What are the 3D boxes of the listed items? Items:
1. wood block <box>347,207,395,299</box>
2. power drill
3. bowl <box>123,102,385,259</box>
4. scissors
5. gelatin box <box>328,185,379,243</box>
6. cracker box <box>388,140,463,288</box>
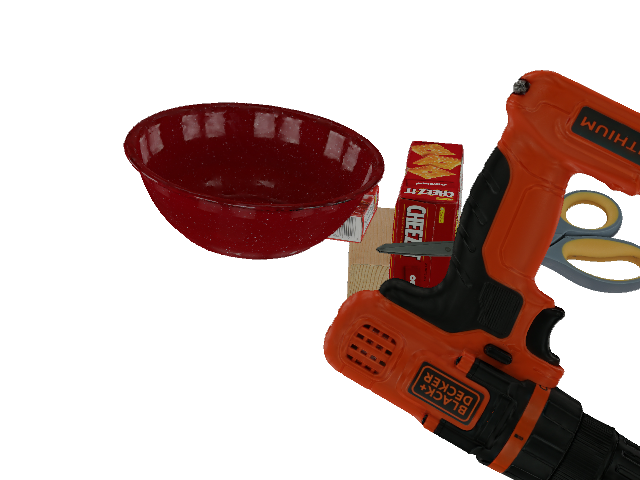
[{"bbox_3d":[0.087,0.032,1.558,0.091,0.090,0.206,4,25,0],"label":"wood block"},{"bbox_3d":[0.118,0.026,0.523,0.184,0.188,0.057,29,7,5],"label":"power drill"},{"bbox_3d":[-0.042,-0.033,0.671,0.162,0.055,0.162,5,27,-3],"label":"bowl"},{"bbox_3d":[0.142,-0.009,0.770,0.201,0.096,0.016,11,-40,-4],"label":"scissors"},{"bbox_3d":[0.002,-0.030,0.952,0.089,0.030,0.073,8,26,12],"label":"gelatin box"},{"bbox_3d":[0.121,-0.006,1.218,0.072,0.164,0.213,5,22,8],"label":"cracker box"}]
